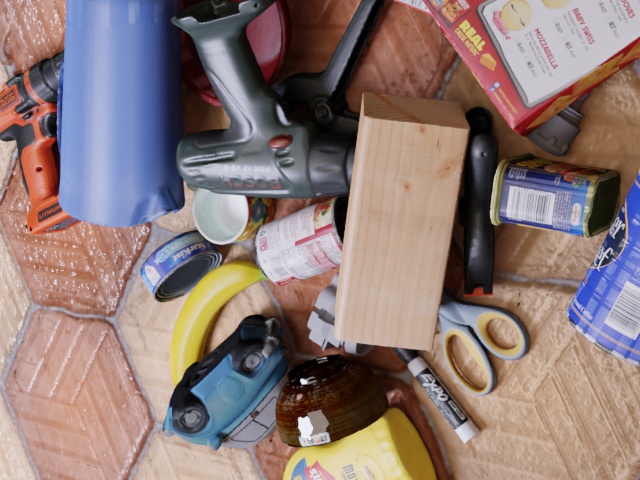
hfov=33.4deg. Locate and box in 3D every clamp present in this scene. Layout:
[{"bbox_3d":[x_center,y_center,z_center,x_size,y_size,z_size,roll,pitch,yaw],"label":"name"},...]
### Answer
[{"bbox_3d":[0.143,-0.035,0.963,0.039,0.120,0.171,5,118,10],"label":"clamp"},{"bbox_3d":[0.019,-0.122,1.048,0.210,0.036,0.164,-30,87,34],"label":"clamp"}]

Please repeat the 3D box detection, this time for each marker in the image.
[{"bbox_3d":[0.110,0.143,1.036,0.020,0.020,0.121,-46,72,27],"label":"marker"}]

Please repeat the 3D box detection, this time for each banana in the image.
[{"bbox_3d":[-0.121,0.088,1.161,0.070,0.037,0.198,46,117,19],"label":"banana"}]

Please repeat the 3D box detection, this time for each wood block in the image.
[{"bbox_3d":[0.068,-0.017,0.948,0.090,0.091,0.206,7,111,0],"label":"wood block"}]

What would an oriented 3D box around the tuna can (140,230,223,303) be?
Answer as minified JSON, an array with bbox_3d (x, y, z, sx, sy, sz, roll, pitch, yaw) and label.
[{"bbox_3d":[-0.149,0.028,1.142,0.086,0.086,0.034,-46,71,27],"label":"tuna can"}]

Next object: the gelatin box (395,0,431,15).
[{"bbox_3d":[0.120,-0.235,0.958,0.089,0.030,0.073,22,109,2],"label":"gelatin box"}]

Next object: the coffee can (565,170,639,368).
[{"bbox_3d":[0.277,0.022,0.868,0.103,0.102,0.140,32,112,24],"label":"coffee can"}]

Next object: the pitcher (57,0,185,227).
[{"bbox_3d":[-0.208,-0.148,1.090,0.149,0.145,0.243,5,116,-2],"label":"pitcher"}]

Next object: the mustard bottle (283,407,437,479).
[{"bbox_3d":[0.020,0.246,1.082,0.192,0.058,0.096,-30,86,31],"label":"mustard bottle"}]

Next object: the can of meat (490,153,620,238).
[{"bbox_3d":[0.203,-0.037,0.908,0.084,0.101,0.057,12,104,27],"label":"can of meat"}]

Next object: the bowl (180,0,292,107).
[{"bbox_3d":[-0.083,-0.217,1.079,0.162,0.055,0.162,14,114,34],"label":"bowl"}]

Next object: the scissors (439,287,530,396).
[{"bbox_3d":[0.129,0.049,1.015,0.096,0.016,0.202,-28,82,30],"label":"scissors"}]

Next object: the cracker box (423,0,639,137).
[{"bbox_3d":[0.206,-0.213,0.877,0.214,0.072,0.164,-36,78,15],"label":"cracker box"}]

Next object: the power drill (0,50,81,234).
[{"bbox_3d":[-0.308,-0.113,1.241,0.185,0.057,0.188,-24,80,35],"label":"power drill"}]

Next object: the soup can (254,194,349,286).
[{"bbox_3d":[-0.007,0.001,1.062,0.102,0.068,0.068,-20,86,32],"label":"soup can"}]
